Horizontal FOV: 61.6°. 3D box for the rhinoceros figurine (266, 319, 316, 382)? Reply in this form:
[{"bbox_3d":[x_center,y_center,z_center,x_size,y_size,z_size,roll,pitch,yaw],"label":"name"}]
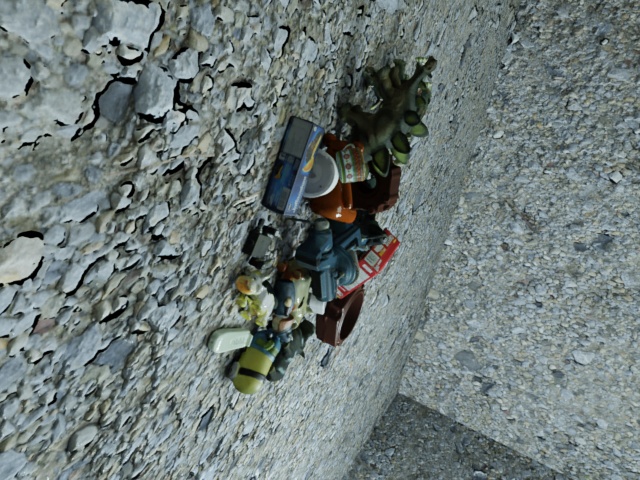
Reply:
[{"bbox_3d":[-0.083,0.291,1.425,0.190,0.073,0.112,-53,132,-16],"label":"rhinoceros figurine"}]

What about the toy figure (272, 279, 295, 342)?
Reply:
[{"bbox_3d":[-0.089,0.171,1.287,0.064,0.058,0.154,-65,159,-81],"label":"toy figure"}]

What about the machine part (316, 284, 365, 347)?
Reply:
[{"bbox_3d":[0.071,0.237,1.782,0.201,0.087,0.201,-47,149,-42],"label":"machine part"}]

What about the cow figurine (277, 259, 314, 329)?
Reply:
[{"bbox_3d":[-0.065,0.139,1.373,0.127,0.086,0.194,-20,127,-57],"label":"cow figurine"}]

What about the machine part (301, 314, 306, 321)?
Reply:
[{"bbox_3d":[-0.075,0.243,1.507,0.139,0.039,0.084,-68,164,-3],"label":"machine part"}]

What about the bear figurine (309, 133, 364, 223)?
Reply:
[{"bbox_3d":[0.041,-0.148,1.303,0.132,0.120,0.195,7,98,-73],"label":"bear figurine"}]

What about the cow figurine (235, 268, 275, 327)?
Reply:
[{"bbox_3d":[-0.137,0.112,1.189,0.167,0.068,0.098,87,26,-53],"label":"cow figurine"}]

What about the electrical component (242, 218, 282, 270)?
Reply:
[{"bbox_3d":[-0.124,0.011,1.155,0.102,0.045,0.078,-66,160,-6],"label":"electrical component"}]

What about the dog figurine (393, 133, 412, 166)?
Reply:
[{"bbox_3d":[0.145,-0.254,1.493,0.190,0.121,0.172,-10,117,-49],"label":"dog figurine"}]

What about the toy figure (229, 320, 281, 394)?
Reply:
[{"bbox_3d":[-0.148,0.284,1.301,0.180,0.089,0.082,-53,148,-27],"label":"toy figure"}]

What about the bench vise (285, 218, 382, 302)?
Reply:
[{"bbox_3d":[0.036,0.023,1.308,0.240,0.129,0.223,-36,120,-43],"label":"bench vise"}]

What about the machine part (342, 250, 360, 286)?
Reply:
[{"bbox_3d":[0.067,0.065,1.484,0.243,0.079,0.079,-93,-161,-75],"label":"machine part"}]

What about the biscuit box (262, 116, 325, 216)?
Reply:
[{"bbox_3d":[-0.056,-0.153,1.135,0.063,0.059,0.202,1,110,-67],"label":"biscuit box"}]

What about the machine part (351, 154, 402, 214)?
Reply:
[{"bbox_3d":[0.129,-0.155,1.416,0.056,0.180,0.179,-19,128,-54],"label":"machine part"}]

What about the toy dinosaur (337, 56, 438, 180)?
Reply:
[{"bbox_3d":[0.132,-0.254,1.300,0.105,0.198,0.471,-25,167,-46],"label":"toy dinosaur"}]

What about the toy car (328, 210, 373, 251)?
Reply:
[{"bbox_3d":[0.072,-0.031,1.483,0.103,0.162,0.109,-33,155,35],"label":"toy car"}]

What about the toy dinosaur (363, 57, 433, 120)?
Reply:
[{"bbox_3d":[0.244,-0.384,1.504,0.404,0.131,0.192,19,87,-66],"label":"toy dinosaur"}]

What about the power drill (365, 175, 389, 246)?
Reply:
[{"bbox_3d":[0.159,-0.083,1.568,0.232,0.086,0.207,174,-76,-71],"label":"power drill"}]
